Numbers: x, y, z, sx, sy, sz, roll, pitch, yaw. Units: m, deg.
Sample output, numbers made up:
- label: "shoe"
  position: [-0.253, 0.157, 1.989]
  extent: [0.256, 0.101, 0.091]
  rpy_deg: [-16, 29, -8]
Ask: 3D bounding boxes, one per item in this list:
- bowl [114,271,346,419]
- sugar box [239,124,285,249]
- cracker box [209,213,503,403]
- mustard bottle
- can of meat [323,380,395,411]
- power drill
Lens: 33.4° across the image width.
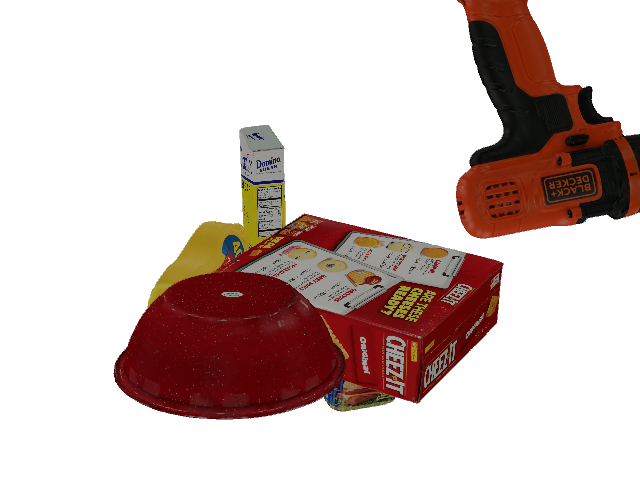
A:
- label: "bowl"
  position: [-0.062, 0.062, 0.734]
  extent: [0.162, 0.055, 0.162]
  rpy_deg: [1, 18, 0]
- label: "sugar box"
  position: [-0.072, -0.046, 1.327]
  extent: [0.048, 0.176, 0.093]
  rpy_deg: [-9, 25, -12]
- label: "cracker box"
  position: [0.030, 0.054, 0.947]
  extent: [0.214, 0.072, 0.163]
  rpy_deg: [15, 29, 29]
- label: "mustard bottle"
  position: [-0.115, 0.036, 1.088]
  extent: [0.058, 0.096, 0.191]
  rpy_deg: [6, 31, 13]
- label: "can of meat"
  position: [0.055, 0.172, 1.406]
  extent: [0.102, 0.084, 0.057]
  rpy_deg: [-5, 25, -22]
- label: "power drill"
  position: [0.165, -0.104, 0.683]
  extent: [0.184, 0.187, 0.057]
  rpy_deg: [-12, -1, -4]
